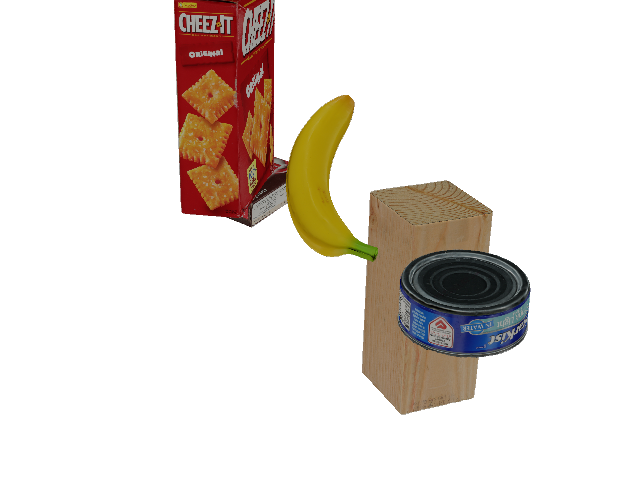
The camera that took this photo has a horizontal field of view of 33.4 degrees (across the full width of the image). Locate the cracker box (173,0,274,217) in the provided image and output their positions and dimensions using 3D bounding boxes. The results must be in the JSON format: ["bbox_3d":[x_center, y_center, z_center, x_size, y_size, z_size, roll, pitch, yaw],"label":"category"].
[{"bbox_3d":[-0.091,-0.150,1.089,0.072,0.214,0.164,5,22,9],"label":"cracker box"}]

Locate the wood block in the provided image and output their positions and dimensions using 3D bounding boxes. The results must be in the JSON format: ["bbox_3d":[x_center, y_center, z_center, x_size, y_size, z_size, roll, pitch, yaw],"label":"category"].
[{"bbox_3d":[0.103,0.056,1.061,0.090,0.206,0.091,-9,27,-22],"label":"wood block"}]

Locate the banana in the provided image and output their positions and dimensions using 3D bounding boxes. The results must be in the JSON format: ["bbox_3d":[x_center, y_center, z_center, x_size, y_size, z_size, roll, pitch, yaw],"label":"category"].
[{"bbox_3d":[0.004,-0.054,0.926,0.069,0.198,0.037,2,-40,-9],"label":"banana"}]

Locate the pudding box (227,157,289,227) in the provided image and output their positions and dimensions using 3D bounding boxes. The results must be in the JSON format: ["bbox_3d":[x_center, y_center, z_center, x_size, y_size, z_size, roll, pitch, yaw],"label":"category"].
[{"bbox_3d":[-0.085,-0.066,1.298,0.090,0.039,0.113,21,40,29],"label":"pudding box"}]

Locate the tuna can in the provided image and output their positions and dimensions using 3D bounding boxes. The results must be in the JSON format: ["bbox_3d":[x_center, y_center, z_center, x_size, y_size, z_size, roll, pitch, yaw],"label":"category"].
[{"bbox_3d":[0.094,0.039,0.699,0.086,0.034,0.086,0,28,0],"label":"tuna can"}]
